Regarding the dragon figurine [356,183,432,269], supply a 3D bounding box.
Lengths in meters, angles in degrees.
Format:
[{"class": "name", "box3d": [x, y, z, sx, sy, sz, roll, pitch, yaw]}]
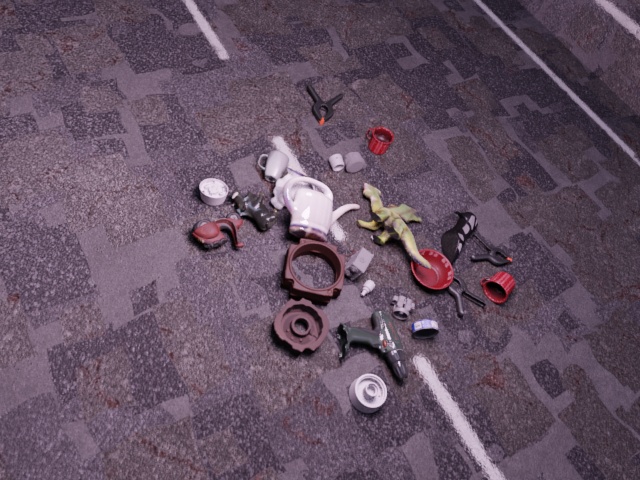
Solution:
[{"class": "dragon figurine", "box3d": [0.297, -0.067, 1.910, 0.414, 0.119, 0.246, 42, 47, 18]}]

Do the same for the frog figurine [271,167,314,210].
[{"class": "frog figurine", "box3d": [-0.104, -0.173, 1.887, 0.137, 0.123, 0.159, 31, 90, -5]}]

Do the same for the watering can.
[{"class": "watering can", "box3d": [0.006, -0.092, 1.828, 0.345, 0.103, 0.227, 21, 70, -35]}]
